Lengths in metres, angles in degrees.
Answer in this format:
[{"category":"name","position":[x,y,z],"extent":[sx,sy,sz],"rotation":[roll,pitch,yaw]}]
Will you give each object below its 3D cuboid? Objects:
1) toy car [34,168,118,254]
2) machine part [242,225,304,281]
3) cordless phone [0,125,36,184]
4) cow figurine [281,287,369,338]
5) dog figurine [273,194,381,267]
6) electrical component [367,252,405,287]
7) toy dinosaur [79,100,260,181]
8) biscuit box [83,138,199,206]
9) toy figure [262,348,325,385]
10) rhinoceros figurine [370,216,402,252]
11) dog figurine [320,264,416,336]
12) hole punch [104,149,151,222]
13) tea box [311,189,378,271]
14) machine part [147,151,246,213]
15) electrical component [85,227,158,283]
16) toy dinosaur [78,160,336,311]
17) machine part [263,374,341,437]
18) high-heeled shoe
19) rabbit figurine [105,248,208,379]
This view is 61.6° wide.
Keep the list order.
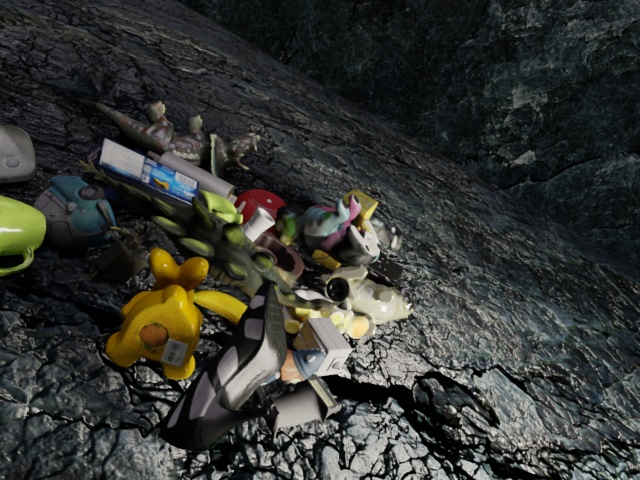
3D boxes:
[{"category":"toy car","position":[-0.410,-0.043,0.878],"extent":[0.162,0.109,0.103],"rotation":[34,49,28]},{"category":"machine part","position":[-0.120,0.042,1.061],"extent":[0.179,0.056,0.179],"rotation":[24,25,-12]},{"category":"cordless phone","position":[-0.551,-0.187,0.901],"extent":[0.089,0.184,0.146],"rotation":[37,26,26]},{"category":"cow figurine","position":[0.006,0.136,1.006],"extent":[0.167,0.068,0.098],"rotation":[17,22,-25]},{"category":"dog figurine","position":[-0.002,-0.003,1.144],"extent":[0.191,0.219,0.108],"rotation":[64,30,-6]},{"category":"electrical component","position":[0.126,0.071,1.254],"extent":[0.134,0.058,0.115],"rotation":[30,23,2]},{"category":"toy dinosaur","position":[-0.350,-0.225,1.266],"extent":[0.405,0.131,0.192],"rotation":[6,33,-28]},{"category":"biscuit box","position":[-0.321,-0.111,0.986],"extent":[0.202,0.063,0.059],"rotation":[26,56,-42]},{"category":"toy figure","position":[-0.069,0.184,0.790],"extent":[0.155,0.057,0.064],"rotation":[-1,25,3]},{"category":"rhinoceros figurine","position":[0.107,-0.013,1.330],"extent":[0.190,0.112,0.073],"rotation":[19,23,-2]},{"category":"dog figurine","position":[0.103,0.115,1.127],"extent":[0.172,0.121,0.190],"rotation":[42,14,19]},{"category":"hole punch","position":[-0.356,-0.112,1.075],"extent":[0.116,0.092,0.142],"rotation":[25,22,-16]},{"category":"tea box","position":[0.056,-0.023,1.226],"extent":[0.068,0.169,0.098],"rotation":[33,27,8]},{"category":"machine part","position":[-0.279,-0.123,1.181],"extent":[0.243,0.079,0.079],"rotation":[29,25,-2]},{"category":"electrical component","position":[-0.320,0.024,0.854],"extent":[0.045,0.102,0.078],"rotation":[51,8,31]},{"category":"toy dinosaur","position":[-0.186,0.002,0.890],"extent":[0.472,0.105,0.198],"rotation":[26,-17,9]},{"category":"machine part","position":[-0.031,0.243,0.802],"extent":[0.139,0.039,0.084],"rotation":[-4,49,-52]},{"category":"high-heeled shoe","position":[-0.127,0.162,0.727],"extent":[0.145,0.086,0.249],"rotation":[-13,38,11]},{"category":"rabbit figurine","position":[-0.226,0.094,0.779],"extent":[0.122,0.162,0.173],"rotation":[11,10,-8]}]
